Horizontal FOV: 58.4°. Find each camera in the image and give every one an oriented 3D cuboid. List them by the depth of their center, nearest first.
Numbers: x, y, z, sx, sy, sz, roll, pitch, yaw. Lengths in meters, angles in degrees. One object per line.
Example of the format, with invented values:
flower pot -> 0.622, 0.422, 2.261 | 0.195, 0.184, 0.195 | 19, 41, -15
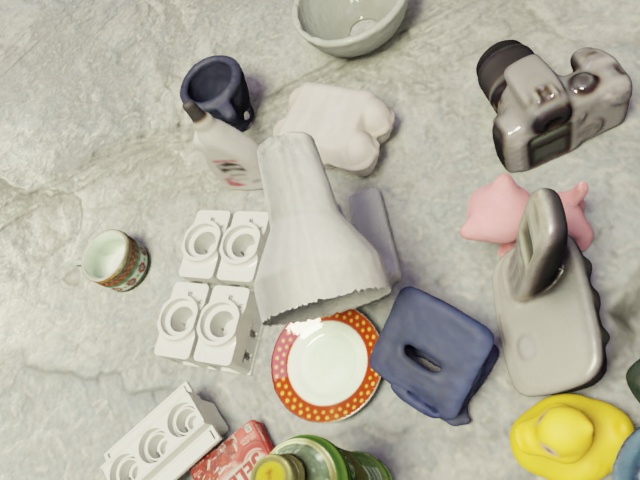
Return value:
camera -> 0.241, -0.170, 0.629 | 0.143, 0.101, 0.136 | -26, 59, 9

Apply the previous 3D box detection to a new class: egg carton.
egg carton -> 0.016, -0.140, 0.724 | 0.149, 0.070, 0.107 | 16, 73, 27

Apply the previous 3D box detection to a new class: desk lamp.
desk lamp -> 0.005, 0.002, 0.575 | 0.117, 0.214, 0.203 | -18, 60, 13

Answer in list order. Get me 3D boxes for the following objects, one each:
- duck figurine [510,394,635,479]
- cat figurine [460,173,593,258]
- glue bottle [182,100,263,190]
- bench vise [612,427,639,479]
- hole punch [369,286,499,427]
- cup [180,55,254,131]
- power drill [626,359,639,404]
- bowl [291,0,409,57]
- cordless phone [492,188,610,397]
duck figurine -> 0.214, 0.166, 0.488 | 0.104, 0.086, 0.077 | -13, 62, 16
cat figurine -> 0.202, -0.028, 0.567 | 0.127, 0.118, 0.067 | -14, 61, 16
glue bottle -> -0.119, -0.117, 0.706 | 0.078, 0.173, 0.037 | -4, 65, 20
bench vise -> 0.273, 0.204, 0.367 | 0.121, 0.220, 0.207 | -20, 60, 13
hole punch -> 0.108, 0.113, 0.553 | 0.108, 0.091, 0.101 | 29, 79, 30
cup -> -0.125, -0.183, 0.786 | 0.091, 0.095, 0.117 | -35, 58, 3
power drill -> 0.328, 0.064, 0.418 | 0.229, 0.209, 0.075 | -37, 58, 2
bowl -> 0.050, -0.312, 0.789 | 0.167, 0.075, 0.167 | -9, 63, 18
cordless phone -> 0.195, 0.049, 0.493 | 0.094, 0.185, 0.147 | -14, 62, 16
